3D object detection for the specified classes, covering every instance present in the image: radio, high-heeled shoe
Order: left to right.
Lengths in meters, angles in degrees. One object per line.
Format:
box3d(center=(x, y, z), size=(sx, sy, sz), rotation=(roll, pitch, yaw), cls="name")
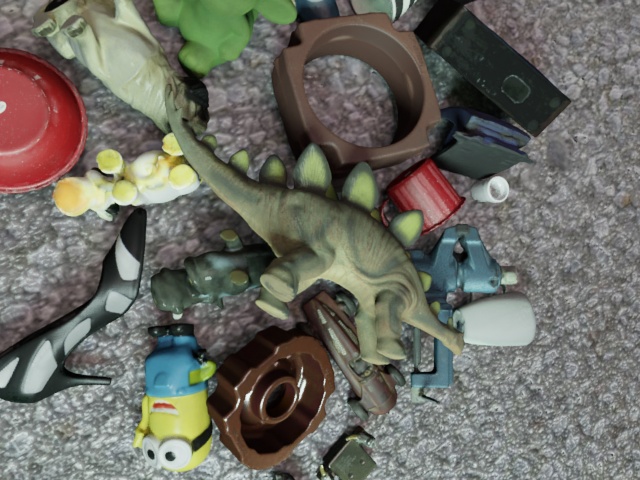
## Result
box3d(center=(-0.291, 0.070, 0.619), size=(0.145, 0.086, 0.248), rotation=(14, 91, -22), cls="high-heeled shoe")
box3d(center=(0.251, -0.253, 0.788), size=(0.229, 0.131, 0.073), rotation=(32, 115, -16), cls="radio")

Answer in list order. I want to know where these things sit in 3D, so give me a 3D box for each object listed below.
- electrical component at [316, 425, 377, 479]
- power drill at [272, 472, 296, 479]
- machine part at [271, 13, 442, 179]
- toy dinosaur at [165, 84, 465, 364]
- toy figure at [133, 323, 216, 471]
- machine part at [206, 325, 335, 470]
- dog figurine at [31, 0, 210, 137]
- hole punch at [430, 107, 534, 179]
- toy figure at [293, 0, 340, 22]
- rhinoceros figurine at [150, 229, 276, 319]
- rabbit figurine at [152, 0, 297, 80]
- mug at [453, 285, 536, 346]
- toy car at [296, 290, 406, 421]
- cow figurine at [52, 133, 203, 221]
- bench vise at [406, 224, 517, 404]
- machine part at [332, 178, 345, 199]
box3d(center=(0.039, 0.315, 0.759), size=(0.102, 0.045, 0.078), rotation=(-39, 101, -16), cls="electrical component")
box3d(center=(-0.069, 0.452, 0.708), size=(0.207, 0.086, 0.231), rotation=(-36, 104, -24), cls="power drill")
box3d(center=(0.047, -0.193, 0.731), size=(0.201, 0.087, 0.201), rotation=(-16, 84, -20), cls="machine part")
box3d(center=(-0.001, -0.002, 0.626), size=(0.471, 0.105, 0.198), rotation=(33, 61, -15), cls="toy dinosaur")
box3d(center=(-0.173, 0.193, 0.665), size=(0.089, 0.082, 0.180), rotation=(5, 81, -47), cls="toy figure")
box3d(center=(-0.059, 0.196, 0.685), size=(0.179, 0.056, 0.179), rotation=(-17, 116, -38), cls="machine part")
box3d(center=(-0.232, -0.208, 0.652), size=(0.121, 0.173, 0.190), rotation=(-41, 137, -9), cls="dog figurine")
box3d(center=(0.239, -0.155, 0.803), size=(0.142, 0.116, 0.092), rotation=(17, 76, -20), cls="hole punch")
box3d(center=(-0.025, -0.361, 0.737), size=(0.064, 0.058, 0.154), rotation=(-36, 100, -39), cls="toy figure")
box3d(center=(-0.117, 0.039, 0.677), size=(0.190, 0.112, 0.073), rotation=(-15, 73, -32), cls="rhinoceros figurine")
box3d(center=(-0.108, -0.278, 0.644), size=(0.159, 0.170, 0.121), rotation=(-19, 97, -18), cls="rabbit figurine")
box3d(center=(0.260, 0.113, 0.825), size=(0.107, 0.081, 0.109), rotation=(-6, 76, -10), cls="mug")
box3d(center=(0.046, 0.163, 0.761), size=(0.089, 0.053, 0.202), rotation=(-35, 102, -14), cls="toy car")
box3d(center=(-0.226, -0.069, 0.649), size=(0.167, 0.098, 0.068), rotation=(-16, 86, -5), cls="cow figurine")
box3d(center=(0.161, 0.102, 0.747), size=(0.224, 0.129, 0.240), rotation=(2, 81, -2), cls="bench vise")
box3d(center=(0.038, -0.043, 0.766), size=(0.084, 0.039, 0.138), rotation=(-10, 91, -25), cls="machine part")
